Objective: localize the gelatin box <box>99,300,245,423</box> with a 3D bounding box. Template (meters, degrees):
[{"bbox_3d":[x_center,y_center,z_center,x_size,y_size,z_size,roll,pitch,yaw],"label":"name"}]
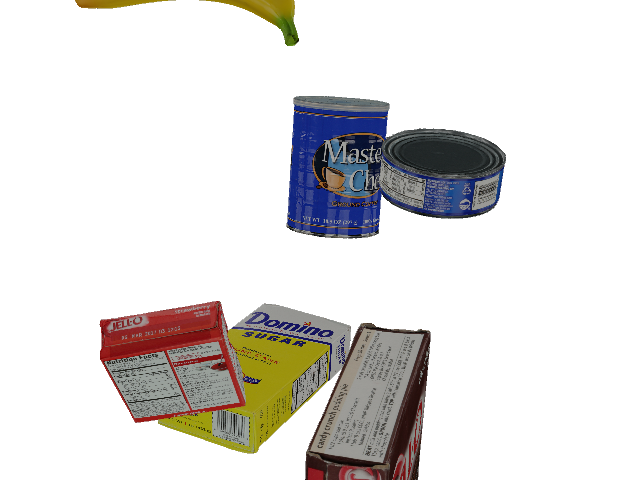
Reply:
[{"bbox_3d":[-0.089,0.075,0.655,0.073,0.030,0.089,-9,-37,1],"label":"gelatin box"}]

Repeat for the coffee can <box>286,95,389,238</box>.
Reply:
[{"bbox_3d":[0.018,-0.081,1.149,0.103,0.140,0.103,4,12,-1],"label":"coffee can"}]

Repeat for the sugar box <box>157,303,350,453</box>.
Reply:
[{"bbox_3d":[-0.052,0.112,0.913,0.093,0.048,0.176,14,28,23],"label":"sugar box"}]

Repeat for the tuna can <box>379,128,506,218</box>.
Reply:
[{"bbox_3d":[0.084,-0.047,0.741,0.086,0.034,0.086,3,26,-2],"label":"tuna can"}]

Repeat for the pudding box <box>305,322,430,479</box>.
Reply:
[{"bbox_3d":[0.021,0.102,0.475,0.039,0.090,0.113,8,26,9],"label":"pudding box"}]

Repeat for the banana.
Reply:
[{"bbox_3d":[-0.101,-0.204,0.863,0.198,0.069,0.037,12,-41,16],"label":"banana"}]
